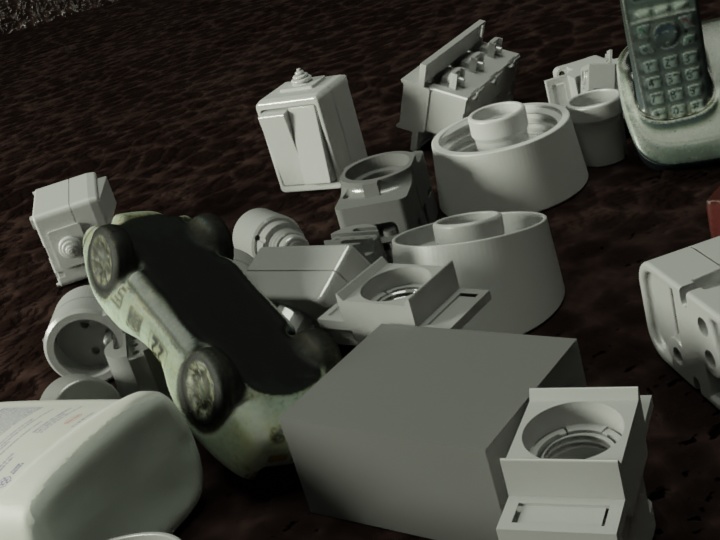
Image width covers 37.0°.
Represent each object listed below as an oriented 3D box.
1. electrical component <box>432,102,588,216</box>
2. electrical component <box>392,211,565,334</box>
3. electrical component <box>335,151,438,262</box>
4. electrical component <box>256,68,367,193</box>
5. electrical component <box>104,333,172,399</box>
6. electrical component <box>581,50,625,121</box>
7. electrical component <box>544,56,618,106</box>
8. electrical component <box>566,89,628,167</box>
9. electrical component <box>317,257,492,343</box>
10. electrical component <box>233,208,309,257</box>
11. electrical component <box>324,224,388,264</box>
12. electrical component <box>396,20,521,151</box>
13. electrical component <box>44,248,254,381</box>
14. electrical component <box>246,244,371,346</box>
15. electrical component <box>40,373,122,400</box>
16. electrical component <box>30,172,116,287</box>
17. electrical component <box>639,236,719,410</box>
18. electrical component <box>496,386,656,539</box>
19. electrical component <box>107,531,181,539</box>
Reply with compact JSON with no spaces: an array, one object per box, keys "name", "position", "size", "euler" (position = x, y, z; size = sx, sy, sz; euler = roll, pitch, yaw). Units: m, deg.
[{"name":"electrical component","position":[0.102,-0.084,0.761],"size":[0.108,0.060,0.108],"euler":[-14,23,6]},{"name":"electrical component","position":[0.066,0.001,0.620],"size":[0.099,0.064,0.099],"euler":[-10,11,2]},{"name":"electrical component","position":[0.019,-0.045,0.733],"size":[0.050,0.055,0.089],"euler":[-9,24,16]},{"name":"electrical component","position":[-0.042,-0.116,0.880],"size":[0.062,0.096,0.061],"euler":[-2,27,29]},{"name":"electrical component","position":[-0.118,0.060,0.600],"size":[0.040,0.046,0.040],"euler":[-14,23,6]},{"name":"electrical component","position":[0.198,-0.132,0.814],"size":[0.055,0.066,0.048],"euler":[0,5,2]},{"name":"electrical component","position":[0.188,-0.147,0.871],"size":[0.081,0.042,0.063],"euler":[-17,21,-3]},{"name":"electrical component","position":[0.172,-0.102,0.774],"size":[0.040,0.046,0.040],"euler":[-14,23,6]},{"name":"electrical component","position":[0.025,0.031,0.548],"size":[0.081,0.063,0.042],"euler":[3,31,39]},{"name":"electrical component","position":[-0.057,-0.018,0.742],"size":[0.040,0.040,0.078],"euler":[-27,26,-24]},{"name":"electrical component","position":[0.000,0.000,0.655],"size":[0.040,0.046,0.040],"euler":[-13,22,5]},{"name":"electrical component","position":[0.088,-0.157,0.927],"size":[0.063,0.078,0.121],"euler":[21,37,21]},{"name":"electrical component","position":[-0.127,0.021,0.684],"size":[0.138,0.052,0.073],"euler":[-16,23,1]},{"name":"electrical component","position":[-0.035,0.029,0.608],"size":[0.083,0.047,0.075],"euler":[0,54,48]},{"name":"electrical component","position":[-0.158,0.077,0.595],"size":[0.040,0.040,0.078],"euler":[-28,11,-25]},{"name":"electrical component","position":[-0.222,-0.033,0.856],"size":[0.061,0.061,0.096],"euler":[-19,23,-8]},{"name":"electrical component","position":[0.175,0.023,0.481],"size":[0.059,0.053,0.095],"euler":[-19,23,-6]},{"name":"electrical component","position":[0.083,0.082,0.396],"size":[0.042,0.063,0.081],"euler":[-5,26,27]},{"name":"electrical component","position":[-0.104,0.137,0.392],"size":[0.099,0.064,0.099],"euler":[-14,23,6]}]
